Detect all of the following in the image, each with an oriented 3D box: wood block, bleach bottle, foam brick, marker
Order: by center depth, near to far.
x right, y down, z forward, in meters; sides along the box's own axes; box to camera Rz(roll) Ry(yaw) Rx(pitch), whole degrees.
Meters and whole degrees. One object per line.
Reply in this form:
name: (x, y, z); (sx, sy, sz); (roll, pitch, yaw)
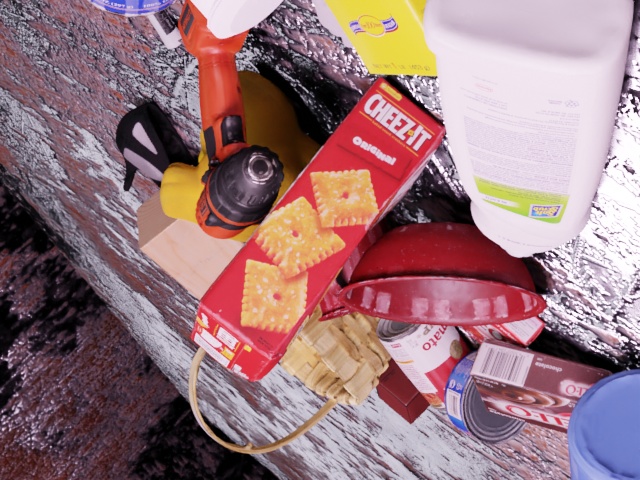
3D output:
bleach bottle: (0.116, -0.058, 0.623); (0.103, 0.068, 0.251); (17, 157, 15)
marker: (-0.164, -0.230, 0.988); (0.020, 0.020, 0.121); (26, 155, 48)
foam brick: (0.103, 0.147, 1.152); (0.053, 0.078, 0.051); (38, 163, 30)
wood block: (-0.109, 0.023, 1.247); (0.206, 0.090, 0.091); (45, -165, -31)

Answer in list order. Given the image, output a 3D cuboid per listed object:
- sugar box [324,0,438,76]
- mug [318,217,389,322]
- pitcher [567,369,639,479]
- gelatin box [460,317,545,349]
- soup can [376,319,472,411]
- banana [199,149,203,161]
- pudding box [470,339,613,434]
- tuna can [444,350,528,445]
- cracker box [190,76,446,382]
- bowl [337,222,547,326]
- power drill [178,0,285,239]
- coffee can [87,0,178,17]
sugar box: (0.020, -0.177, 0.618); (0.176, 0.048, 0.093); (51, 163, -25)
mug: (0.024, 0.021, 0.946); (0.117, 0.093, 0.081); (-5, -106, -63)
pitcher: (0.271, 0.209, 0.834); (0.145, 0.149, 0.242); (51, 169, 43)
gelatin box: (0.145, 0.064, 0.927); (0.089, 0.030, 0.073); (41, 162, 12)
soup can: (0.111, 0.111, 1.061); (0.102, 0.068, 0.069); (52, 163, -21)
banana: (-0.095, -0.082, 1.146); (0.069, 0.037, 0.198); (52, 163, -24)
pudding box: (0.190, 0.128, 0.895); (0.114, 0.039, 0.090); (15, 156, 27)
tuna can: (0.159, 0.145, 0.993); (0.086, 0.086, 0.034); (52, 164, -24)
cracker box: (-0.005, 0.001, 0.809); (0.072, 0.213, 0.164); (38, 164, 2)
bowl: (0.095, 0.025, 0.831); (0.162, 0.055, 0.162); (4, 165, 1)
power drill: (-0.070, -0.101, 0.820); (0.185, 0.057, 0.187); (148, 118, -72)
coffee can: (-0.133, -0.233, 0.752); (0.103, 0.102, 0.140); (45, 164, 1)
